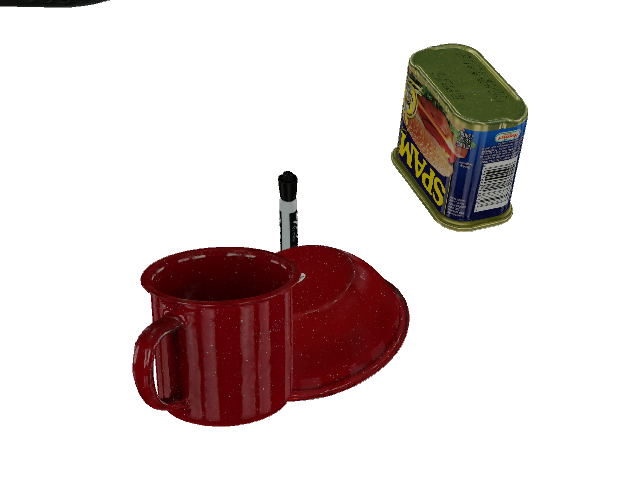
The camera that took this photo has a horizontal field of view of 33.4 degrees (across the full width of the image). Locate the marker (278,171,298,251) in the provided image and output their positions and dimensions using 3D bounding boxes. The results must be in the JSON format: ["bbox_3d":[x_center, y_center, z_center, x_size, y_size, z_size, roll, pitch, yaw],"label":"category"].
[{"bbox_3d":[-0.032,-0.016,1.055,0.020,0.121,0.020,0,38,0],"label":"marker"}]

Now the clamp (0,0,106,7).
[{"bbox_3d":[-0.115,-0.158,0.593,0.171,0.039,0.120,-10,25,-26],"label":"clamp"}]

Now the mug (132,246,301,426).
[{"bbox_3d":[-0.064,0.060,0.623,0.093,0.081,0.117,12,23,31],"label":"mug"}]

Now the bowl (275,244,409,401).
[{"bbox_3d":[-0.012,0.052,0.850,0.162,0.055,0.162,-10,35,7],"label":"bowl"}]

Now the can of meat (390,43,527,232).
[{"bbox_3d":[0.092,-0.070,0.709,0.057,0.084,0.102,-12,43,-19],"label":"can of meat"}]
